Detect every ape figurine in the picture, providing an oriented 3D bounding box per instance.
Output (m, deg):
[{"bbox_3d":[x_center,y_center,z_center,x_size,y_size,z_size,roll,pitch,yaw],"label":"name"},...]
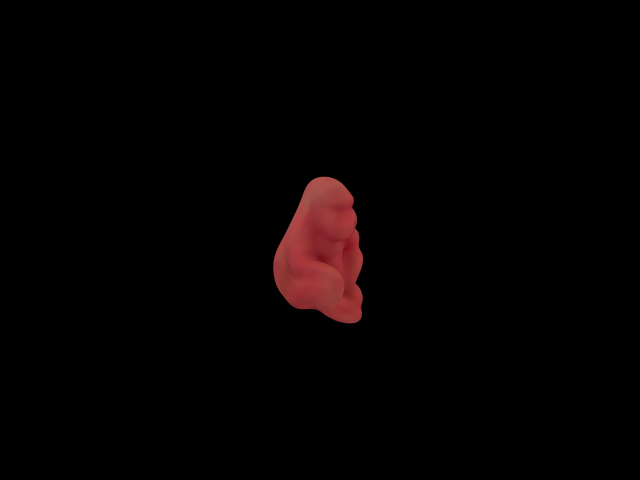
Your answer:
[{"bbox_3d":[0.004,0.001,0.400,0.075,0.092,0.078,18,32,32],"label":"ape figurine"}]
